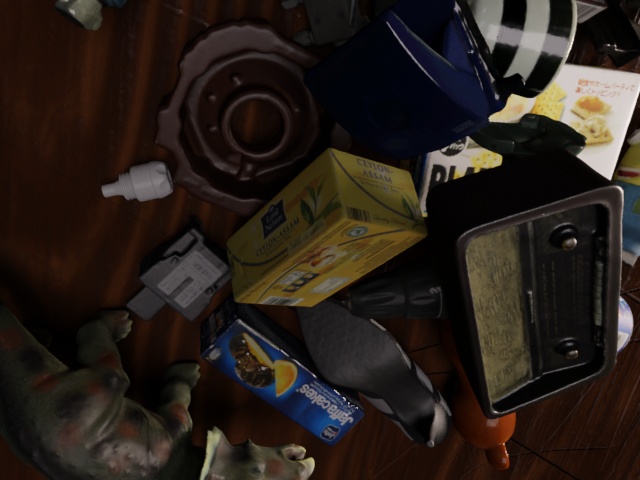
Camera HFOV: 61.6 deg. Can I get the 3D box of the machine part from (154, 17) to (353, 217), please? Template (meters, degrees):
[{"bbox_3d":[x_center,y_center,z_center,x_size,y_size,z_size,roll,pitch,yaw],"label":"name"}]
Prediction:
[{"bbox_3d":[-0.058,-0.106,0.485,0.179,0.056,0.179,-5,120,-9],"label":"machine part"}]

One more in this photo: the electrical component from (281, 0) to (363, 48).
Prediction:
[{"bbox_3d":[0.010,-0.200,0.464,0.094,0.021,0.063,-1,120,34],"label":"electrical component"}]

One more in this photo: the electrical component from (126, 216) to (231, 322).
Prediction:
[{"bbox_3d":[-0.144,0.041,0.536,0.119,0.048,0.074,-39,114,2],"label":"electrical component"}]

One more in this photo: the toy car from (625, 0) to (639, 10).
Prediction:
[{"bbox_3d":[0.335,-0.214,0.501,0.202,0.053,0.089,-43,103,-36],"label":"toy car"}]

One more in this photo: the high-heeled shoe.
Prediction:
[{"bbox_3d":[0.066,0.144,0.634,0.086,0.145,0.249,-40,86,7],"label":"high-heeled shoe"}]

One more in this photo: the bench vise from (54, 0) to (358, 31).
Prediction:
[{"bbox_3d":[-0.081,-0.228,0.377,0.241,0.128,0.223,28,75,10],"label":"bench vise"}]

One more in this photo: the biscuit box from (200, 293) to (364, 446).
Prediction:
[{"bbox_3d":[-0.038,0.146,0.594,0.059,0.063,0.202,-45,114,7],"label":"biscuit box"}]

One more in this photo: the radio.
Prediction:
[{"bbox_3d":[0.177,0.044,0.457,0.131,0.073,0.229,-19,127,2],"label":"radio"}]

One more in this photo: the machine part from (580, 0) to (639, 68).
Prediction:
[{"bbox_3d":[0.316,-0.200,0.538,0.139,0.084,0.039,7,140,-24],"label":"machine part"}]

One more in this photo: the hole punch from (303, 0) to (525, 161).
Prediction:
[{"bbox_3d":[0.063,-0.117,0.408,0.092,0.142,0.115,-37,101,-34],"label":"hole punch"}]

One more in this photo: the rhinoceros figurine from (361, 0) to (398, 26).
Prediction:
[{"bbox_3d":[0.075,-0.241,0.444,0.073,0.112,0.190,0,119,-11],"label":"rhinoceros figurine"}]

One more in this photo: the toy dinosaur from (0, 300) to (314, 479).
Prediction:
[{"bbox_3d":[-0.198,0.170,0.494,0.404,0.192,0.131,35,100,-24],"label":"toy dinosaur"}]

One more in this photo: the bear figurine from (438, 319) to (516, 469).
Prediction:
[{"bbox_3d":[0.209,0.158,0.630,0.132,0.120,0.195,-25,117,-7],"label":"bear figurine"}]

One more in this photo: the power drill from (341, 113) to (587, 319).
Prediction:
[{"bbox_3d":[0.143,-0.011,0.498,0.232,0.086,0.207,-1,118,-11],"label":"power drill"}]

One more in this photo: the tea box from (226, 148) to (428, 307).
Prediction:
[{"bbox_3d":[-0.001,-0.001,0.483,0.098,0.068,0.169,10,146,-39],"label":"tea box"}]

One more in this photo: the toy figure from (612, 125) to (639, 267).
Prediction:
[{"bbox_3d":[0.368,-0.057,0.605,0.089,0.082,0.180,16,99,-39],"label":"toy figure"}]
